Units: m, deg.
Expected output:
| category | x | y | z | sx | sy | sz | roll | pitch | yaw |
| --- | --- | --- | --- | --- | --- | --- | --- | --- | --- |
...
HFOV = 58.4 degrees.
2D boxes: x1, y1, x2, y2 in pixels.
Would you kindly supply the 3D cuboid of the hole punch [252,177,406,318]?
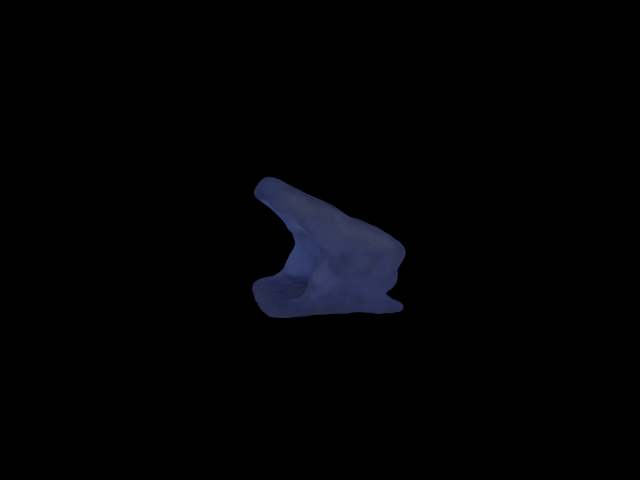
| category | x | y | z | sx | sy | sz | roll | pitch | yaw |
| --- | --- | --- | --- | --- | --- | --- | --- | --- | --- |
| hole punch | 0.004 | 0.001 | 0.400 | 0.101 | 0.091 | 0.108 | -2 | 7 | -13 |
